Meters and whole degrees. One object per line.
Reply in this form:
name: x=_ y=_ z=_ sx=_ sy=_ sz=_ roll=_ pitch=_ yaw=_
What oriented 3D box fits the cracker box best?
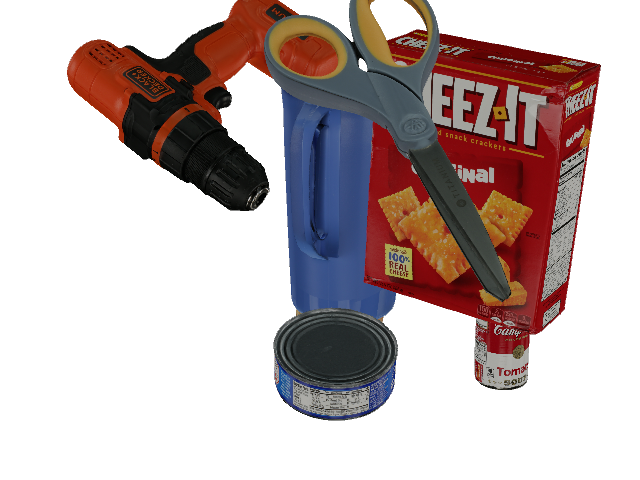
cracker box: x=0.123 y=-0.047 z=0.862 sx=0.164 sy=0.214 sz=0.072 roll=18 pitch=29 yaw=30

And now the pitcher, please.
pitcher: x=0.021 y=-0.040 z=1.052 sx=0.149 sy=0.243 sz=0.145 roll=-7 pitch=23 yaw=-19

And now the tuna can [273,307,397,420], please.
tuna can: x=0.010 y=0.085 z=0.740 sx=0.086 sy=0.034 sz=0.086 roll=1 pitch=33 yaw=-1

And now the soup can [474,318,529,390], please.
soup can: x=0.228 y=0.128 z=1.337 sx=0.068 sy=0.102 sz=0.068 roll=-1 pitch=19 yaw=0

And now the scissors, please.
scissors: x=0.023 y=-0.051 z=0.491 sx=0.096 sy=0.202 sz=0.016 roll=-7 pitch=-37 yaw=3

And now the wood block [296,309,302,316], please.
wood block: x=0.031 y=0.053 z=1.248 sx=0.091 sy=0.090 sz=0.206 roll=4 pitch=23 yaw=7

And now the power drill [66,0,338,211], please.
power drill: x=-0.067 y=-0.112 z=0.806 sx=0.184 sy=0.057 sz=0.187 roll=39 pitch=47 yaw=17
